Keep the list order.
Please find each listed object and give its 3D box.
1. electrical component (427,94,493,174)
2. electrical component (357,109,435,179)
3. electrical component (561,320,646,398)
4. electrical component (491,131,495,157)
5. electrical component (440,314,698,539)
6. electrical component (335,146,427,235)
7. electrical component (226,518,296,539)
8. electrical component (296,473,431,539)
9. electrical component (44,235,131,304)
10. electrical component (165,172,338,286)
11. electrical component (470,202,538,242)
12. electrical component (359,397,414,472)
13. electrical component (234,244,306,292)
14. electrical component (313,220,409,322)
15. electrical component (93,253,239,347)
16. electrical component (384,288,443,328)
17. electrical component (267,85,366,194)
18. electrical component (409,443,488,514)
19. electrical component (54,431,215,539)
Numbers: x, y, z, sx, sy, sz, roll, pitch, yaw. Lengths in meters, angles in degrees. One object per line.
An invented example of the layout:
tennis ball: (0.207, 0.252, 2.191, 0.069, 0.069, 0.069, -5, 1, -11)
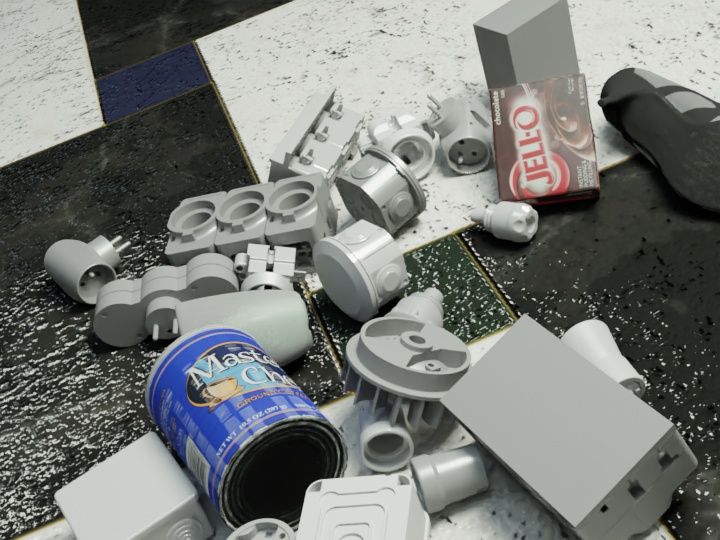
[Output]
electrical component: (0.095, -0.146, 1.075, 0.043, 0.079, 0.077, -38, 28, 28)
electrical component: (0.042, -0.124, 1.087, 0.078, 0.058, 0.057, -23, 34, -4)
electrical component: (0.179, 0.073, 0.790, 0.044, 0.044, 0.065, -24, 42, -6)
electrical component: (0.162, -0.126, 1.045, 0.055, 0.045, 0.045, 10, 46, 33)
electrical component: (0.139, 0.110, 0.728, 0.089, 0.061, 0.150, -45, 41, -4)
electrical component: (0.020, -0.073, 1.015, 0.051, 0.080, 0.080, -41, 42, -18)
electrical component: (-0.062, 0.205, 0.727, 0.055, 0.047, 0.055, -12, 37, 10)
electrical component: (0.001, 0.196, 0.701, 0.078, 0.057, 0.113, -8, 38, 16)
electrical component: (-0.270, -0.009, 1.094, 0.079, 0.043, 0.077, -38, 40, -23)
electrical component: (-0.104, -0.039, 1.041, 0.150, 0.061, 0.089, -10, 38, 13)
electrical component: (0.127, -0.045, 0.967, 0.061, 0.035, 0.035, 12, 47, 38)
electrical component: (0.018, 0.121, 0.804, 0.040, 0.040, 0.046, -17, 31, 4)
electrical component: (-0.083, 0.010, 0.981, 0.066, 0.048, 0.055, 6, 40, -4)
electrical component: (0.000, 0.000, 0.932, 0.051, 0.080, 0.080, -33, 38, -26)
electrical component: (-0.178, 0.038, 0.986, 0.138, 0.052, 0.073, -17, 37, 4)
electrical component: (0.049, 0.039, 0.889, 0.048, 0.048, 0.062, 5, 37, 29)
electrical component: (-0.044, -0.123, 1.113, 0.063, 0.078, 0.121, 23, 48, 6)
electrical component: (0.062, 0.145, 0.754, 0.046, 0.040, 0.040, -17, 36, -6)
electrical component: (-0.167, 0.182, 0.803, 0.100, 0.048, 0.100, -32, 39, -16)
